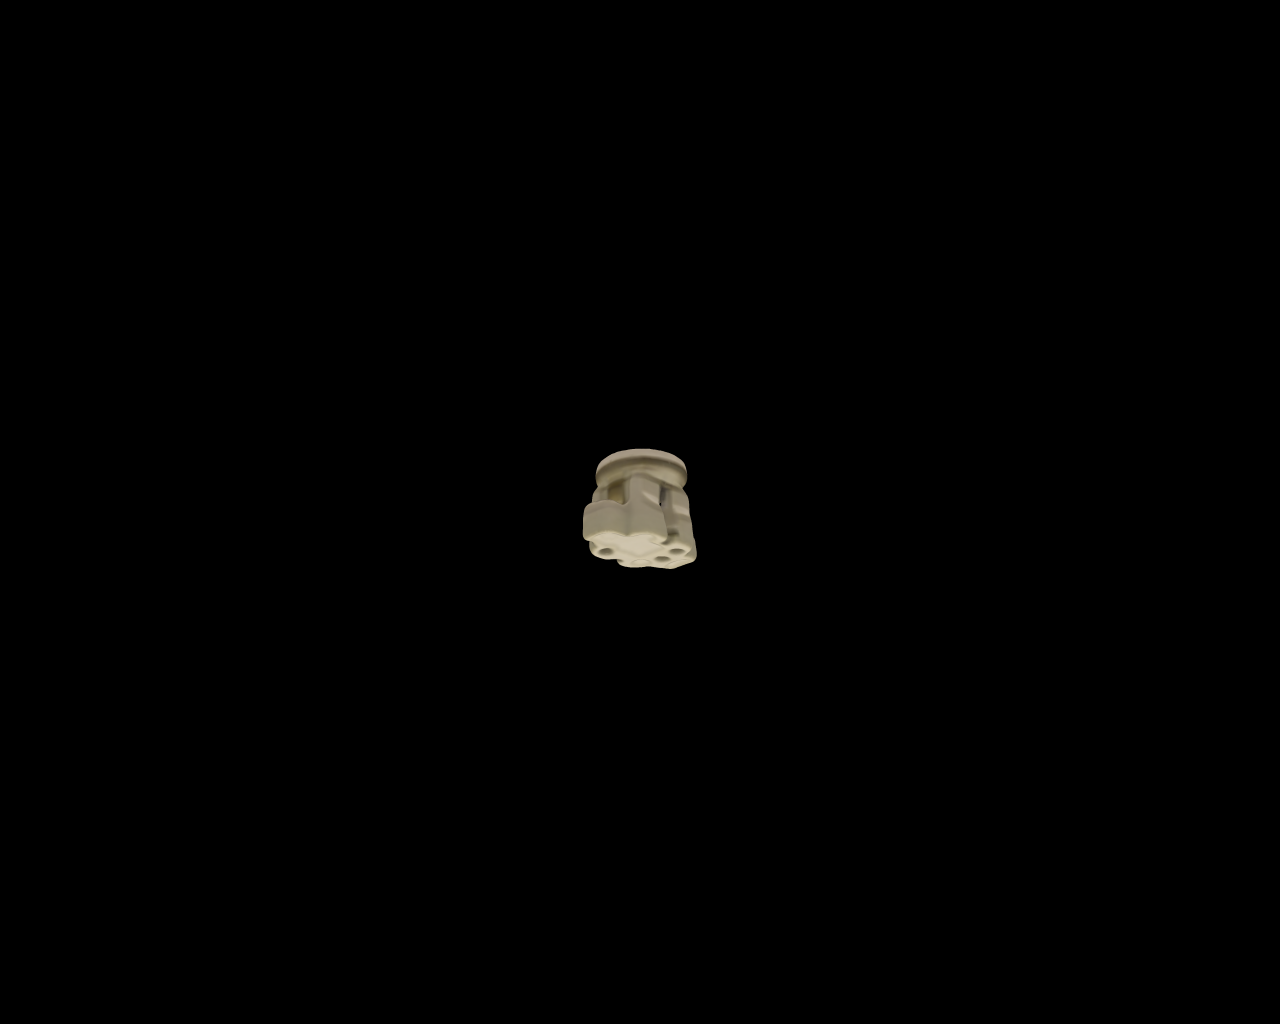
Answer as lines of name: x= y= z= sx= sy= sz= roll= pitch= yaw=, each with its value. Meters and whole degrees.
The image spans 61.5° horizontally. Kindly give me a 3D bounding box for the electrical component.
electrical component: x=0.001 y=-0.003 z=0.650 sx=0.058 sy=0.057 sz=0.078 roll=-22 pitch=-31 yaw=40
